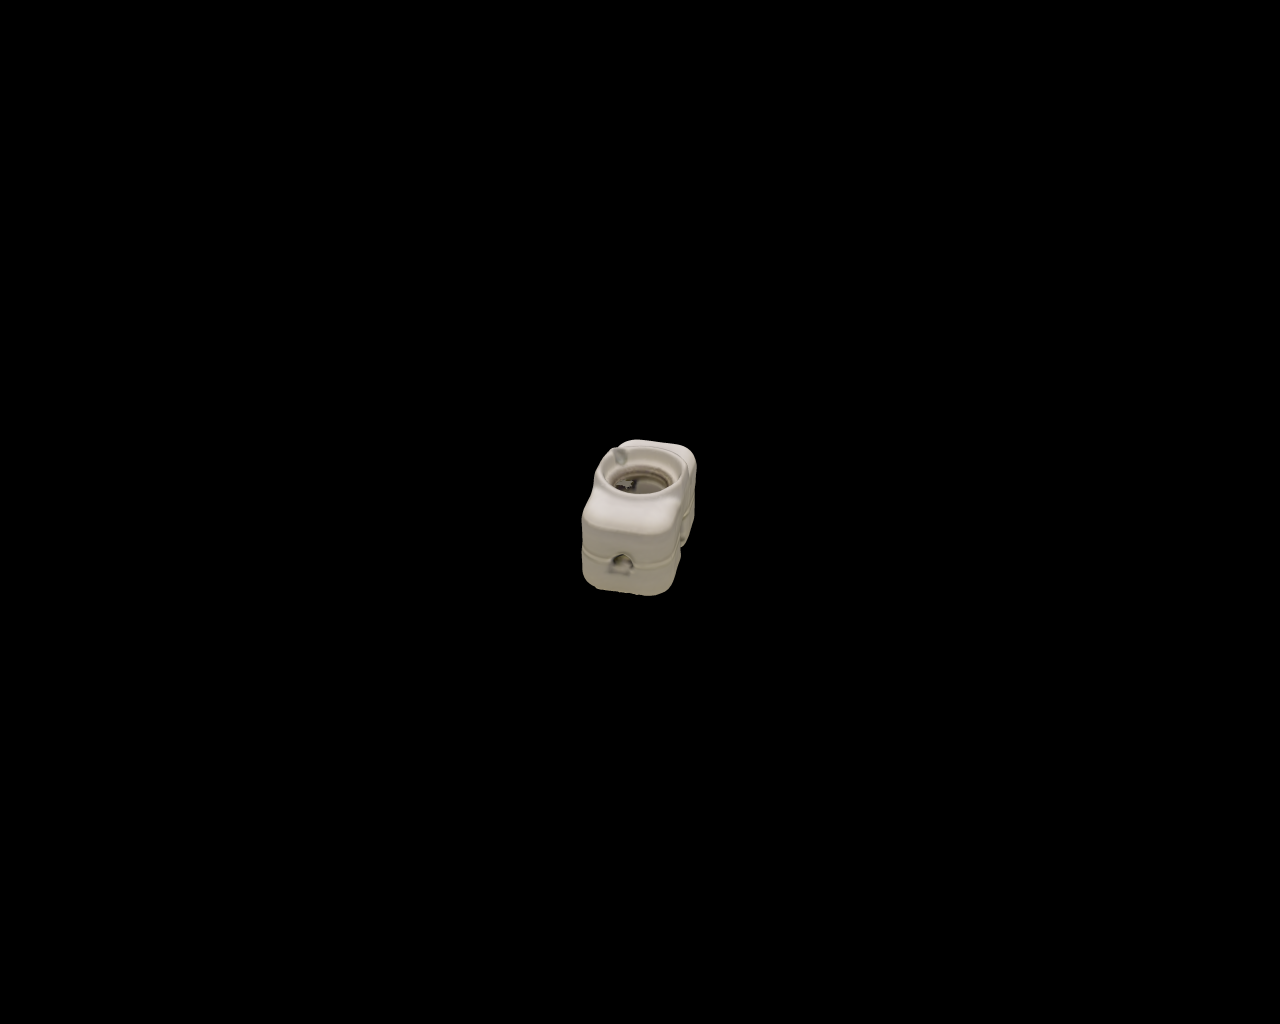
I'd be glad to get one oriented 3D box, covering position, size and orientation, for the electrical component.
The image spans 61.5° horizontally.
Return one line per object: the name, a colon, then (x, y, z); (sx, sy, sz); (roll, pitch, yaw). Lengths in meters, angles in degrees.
electrical component: (0.001, -0.003, 0.650); (0.054, 0.059, 0.095); (8, 36, 11)
